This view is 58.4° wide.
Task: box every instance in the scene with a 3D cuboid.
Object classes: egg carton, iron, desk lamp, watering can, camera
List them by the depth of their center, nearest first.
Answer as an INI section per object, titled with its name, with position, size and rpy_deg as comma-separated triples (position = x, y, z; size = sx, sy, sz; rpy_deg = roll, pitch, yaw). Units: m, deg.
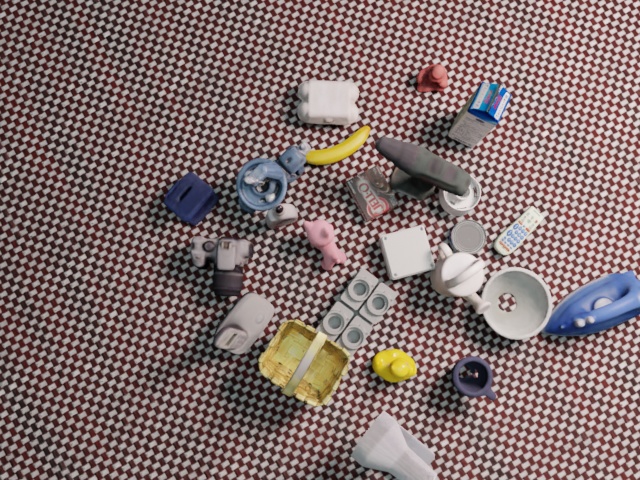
[desk lamp]
position = 0.167, 0.465, 1.246
size = 0.203, 0.213, 0.118
rpy_deg = 37, 85, 3
[watering can]
position = 0.324, 0.084, 1.298
size = 0.173, 0.194, 0.101
rpy_deg = 37, 85, 3
[iron]
position = 0.649, 0.163, 1.324
size = 0.258, 0.141, 0.118
rpy_deg = -25, 85, -4
[camera]
position = -0.231, 0.062, 1.334
size = 0.143, 0.101, 0.137
rpy_deg = 2, 84, -1
[egg carton]
position = 0.020, -0.334, 1.395
size = 0.150, 0.069, 0.107
rpy_deg = 0, 84, -1

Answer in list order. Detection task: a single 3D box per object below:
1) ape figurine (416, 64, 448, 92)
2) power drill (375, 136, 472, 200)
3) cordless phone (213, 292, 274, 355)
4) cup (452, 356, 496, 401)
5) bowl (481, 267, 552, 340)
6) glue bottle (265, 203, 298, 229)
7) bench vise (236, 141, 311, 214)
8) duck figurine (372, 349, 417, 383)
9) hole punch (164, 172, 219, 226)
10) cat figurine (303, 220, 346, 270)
[ape figurine]
position = 0.279, -0.400, 1.397
size = 0.078, 0.092, 0.076
rpy_deg = 37, 85, 3
[power drill]
position = 0.222, -0.157, 1.312
size = 0.229, 0.208, 0.076
rpy_deg = 21, 84, 1
[cordless phone]
position = -0.176, 0.187, 1.280
size = 0.094, 0.185, 0.148
rpy_deg = 34, 85, 3
[cup]
position = 0.352, 0.320, 1.324
size = 0.118, 0.095, 0.092
rpy_deg = 44, 85, 3
[bowl]
position = 0.453, 0.150, 1.354
size = 0.167, 0.074, 0.167
rpy_deg = 0, 84, -1
[glue bottle]
position = -0.091, -0.060, 1.313
size = 0.078, 0.173, 0.037
rpy_deg = -24, 85, -3
[bench vise]
position = -0.116, -0.160, 1.299
size = 0.121, 0.219, 0.207
rpy_deg = 30, 84, 2
[duck figurine]
position = 0.175, 0.295, 1.327
size = 0.104, 0.086, 0.077
rpy_deg = 12, 84, 0
[hole punch]
position = -0.310, -0.099, 1.353
size = 0.101, 0.091, 0.109
rpy_deg = 39, 85, 3
[cat figurine]
position = 0.012, 0.005, 1.337
size = 0.067, 0.117, 0.128
rpy_deg = -30, 85, -4
